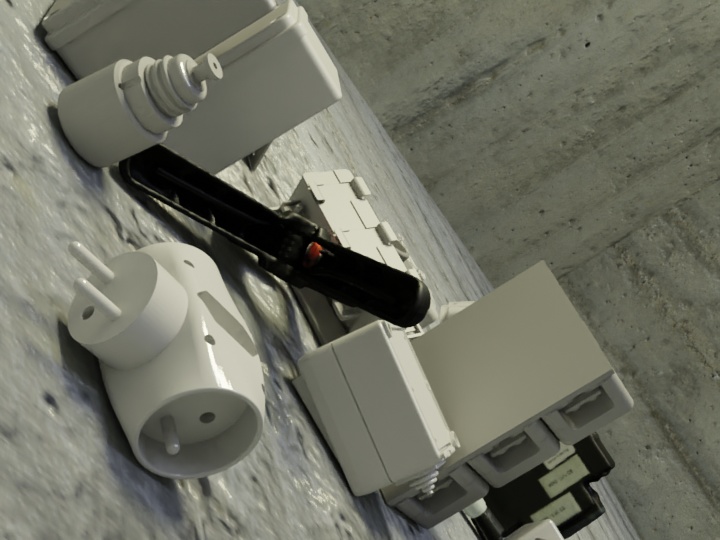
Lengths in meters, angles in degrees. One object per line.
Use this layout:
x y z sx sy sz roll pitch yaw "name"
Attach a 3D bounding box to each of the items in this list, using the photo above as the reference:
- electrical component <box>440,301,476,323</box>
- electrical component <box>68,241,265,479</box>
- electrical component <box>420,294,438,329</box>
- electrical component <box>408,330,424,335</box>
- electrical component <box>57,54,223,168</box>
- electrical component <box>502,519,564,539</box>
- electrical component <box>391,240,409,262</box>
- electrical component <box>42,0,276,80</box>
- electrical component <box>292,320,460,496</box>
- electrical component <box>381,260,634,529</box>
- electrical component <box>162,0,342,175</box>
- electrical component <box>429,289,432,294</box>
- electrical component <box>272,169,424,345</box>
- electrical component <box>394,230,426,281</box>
0.111 0.084 1.010 0.186 0.060 0.105 0 90 -81 "electrical component"
-0.072 0.020 0.366 0.079 0.043 0.077 50 10 -42 "electrical component"
0.032 0.021 0.975 0.055 0.050 0.089 53 9 -29 "electrical component"
0.026 0.053 0.834 0.077 0.044 0.079 54 9 -20 "electrical component"
-0.098 -0.075 0.481 0.040 0.078 0.040 55 23 -36 "electrical component"
0.086 0.187 0.634 0.047 0.066 0.076 59 -21 9 "electrical component"
0.000 0.000 0.804 0.044 0.065 0.044 38 11 -9 "electrical component"
-0.105 -0.145 0.576 0.056 0.109 0.108 57 7 -25 "electrical component"
0.010 0.082 0.591 0.096 0.061 0.062 66 10 8 "electrical component"
0.076 0.078 0.655 0.061 0.150 0.089 48 13 -49 "electrical component"
-0.070 -0.105 0.634 0.056 0.109 0.108 58 7 -17 "electrical component"
0.036 0.014 1.065 0.065 0.044 0.044 48 11 -27 "electrical component"
-0.009 -0.005 0.733 0.079 0.063 0.121 -9 59 -36 "electrical component"
0.017 0.003 0.905 0.081 0.064 0.042 61 9 20 "electrical component"
